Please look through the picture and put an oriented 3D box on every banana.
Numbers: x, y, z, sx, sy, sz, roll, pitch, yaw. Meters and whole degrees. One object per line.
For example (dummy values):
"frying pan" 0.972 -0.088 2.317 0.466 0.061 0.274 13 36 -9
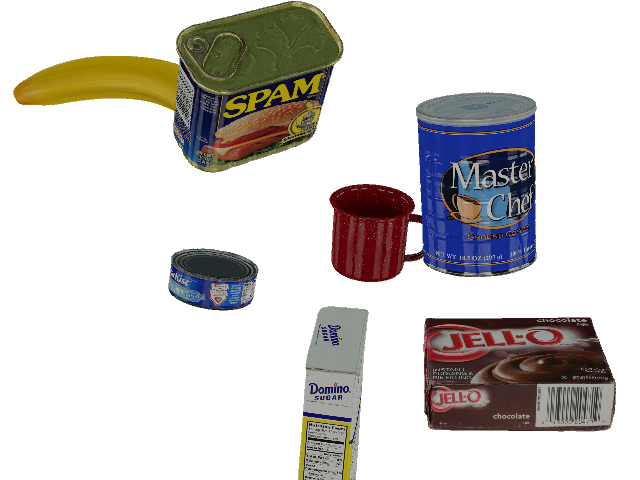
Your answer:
"banana" -0.169 -0.131 0.922 0.198 0.069 0.037 13 -41 19

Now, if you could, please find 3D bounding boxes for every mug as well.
"mug" 0.066 -0.006 1.177 0.117 0.081 0.093 5 26 3

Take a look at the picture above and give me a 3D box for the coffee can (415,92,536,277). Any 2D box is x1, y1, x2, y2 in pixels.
"coffee can" 0.138 -0.051 0.940 0.103 0.140 0.103 -4 19 1

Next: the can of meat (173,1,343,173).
"can of meat" -0.043 -0.097 0.686 0.102 0.057 0.084 -19 -27 -23

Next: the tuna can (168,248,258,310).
"tuna can" -0.106 0.038 1.045 0.086 0.034 0.086 9 17 -3

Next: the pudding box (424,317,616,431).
"pudding box" 0.122 0.083 0.676 0.113 0.039 0.090 1 23 4

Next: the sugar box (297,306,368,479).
"sugar box" 0.008 0.149 0.844 0.048 0.176 0.093 4 27 6
